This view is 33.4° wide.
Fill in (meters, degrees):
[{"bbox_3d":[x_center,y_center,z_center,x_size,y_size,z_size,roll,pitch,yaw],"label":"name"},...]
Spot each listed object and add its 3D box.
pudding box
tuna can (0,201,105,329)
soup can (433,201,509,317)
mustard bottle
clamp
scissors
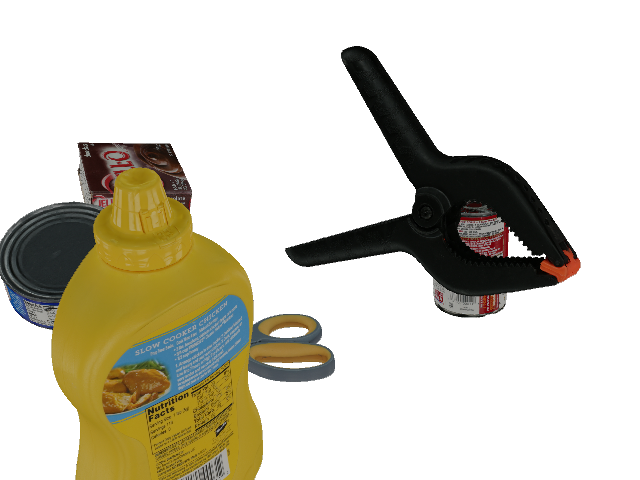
[{"bbox_3d":[-0.173,-0.053,0.980,0.090,0.039,0.113,0,26,-19],"label":"pudding box"},{"bbox_3d":[-0.165,0.017,0.698,0.086,0.086,0.034,0,-42,0],"label":"tuna can"},{"bbox_3d":[0.135,0.010,0.960,0.068,0.102,0.068,-2,23,1],"label":"soup can"},{"bbox_3d":[-0.073,0.053,0.485,0.096,0.192,0.058,-27,44,-32],"label":"mustard bottle"},{"bbox_3d":[0.076,-0.032,0.714,0.210,0.165,0.036,20,21,28],"label":"clamp"},{"bbox_3d":[-0.084,0.084,0.889,0.202,0.016,0.096,6,27,10],"label":"scissors"}]
